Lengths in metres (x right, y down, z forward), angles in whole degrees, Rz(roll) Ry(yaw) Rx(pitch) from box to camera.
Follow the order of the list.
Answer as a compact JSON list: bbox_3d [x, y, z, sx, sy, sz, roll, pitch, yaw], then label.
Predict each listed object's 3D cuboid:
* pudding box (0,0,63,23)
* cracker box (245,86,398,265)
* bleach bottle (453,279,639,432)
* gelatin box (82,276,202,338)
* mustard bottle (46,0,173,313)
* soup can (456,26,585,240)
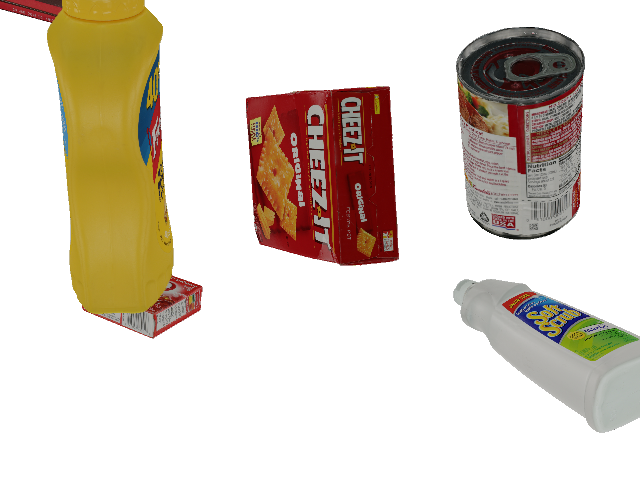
[{"bbox_3d":[-0.192,-0.206,0.813,0.090,0.039,0.113,16,38,4],"label":"pudding box"},{"bbox_3d":[-0.004,-0.068,1.070,0.072,0.164,0.214,-7,8,-23],"label":"cracker box"},{"bbox_3d":[0.214,0.095,1.046,0.102,0.068,0.251,-17,27,-29],"label":"bleach bottle"},{"bbox_3d":[-0.168,0.053,1.002,0.089,0.030,0.073,18,26,26],"label":"gelatin box"},{"bbox_3d":[-0.110,-0.063,0.564,0.058,0.192,0.096,0,32,-3],"label":"mustard bottle"},{"bbox_3d":[0.114,-0.059,0.602,0.068,0.102,0.068,-6,43,6],"label":"soup can"}]
